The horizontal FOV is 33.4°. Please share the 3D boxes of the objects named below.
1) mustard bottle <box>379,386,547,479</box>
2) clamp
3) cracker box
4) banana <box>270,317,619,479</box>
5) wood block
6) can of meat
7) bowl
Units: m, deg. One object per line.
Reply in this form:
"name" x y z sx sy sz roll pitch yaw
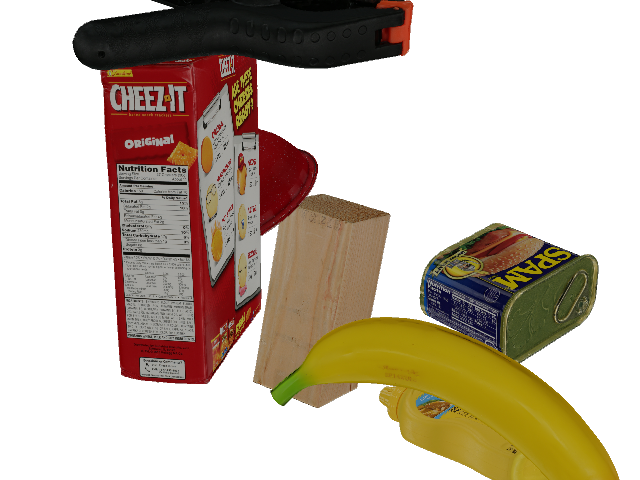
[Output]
"mustard bottle" 0.134 0.177 1.024 0.192 0.058 0.096 16 22 41
"clamp" -0.041 -0.113 0.557 0.171 0.039 0.120 8 40 13
"cracker box" -0.094 -0.027 0.759 0.072 0.214 0.164 2 15 10
"banana" 0.076 0.086 0.571 0.198 0.070 0.037 19 10 12
"wood block" 0.000 0.062 1.164 0.090 0.206 0.090 18 17 27
"can of meat" 0.134 0.034 0.765 0.101 0.057 0.084 -25 35 -34
"bowl" -0.086 -0.056 0.974 0.162 0.055 0.162 -22 30 13
